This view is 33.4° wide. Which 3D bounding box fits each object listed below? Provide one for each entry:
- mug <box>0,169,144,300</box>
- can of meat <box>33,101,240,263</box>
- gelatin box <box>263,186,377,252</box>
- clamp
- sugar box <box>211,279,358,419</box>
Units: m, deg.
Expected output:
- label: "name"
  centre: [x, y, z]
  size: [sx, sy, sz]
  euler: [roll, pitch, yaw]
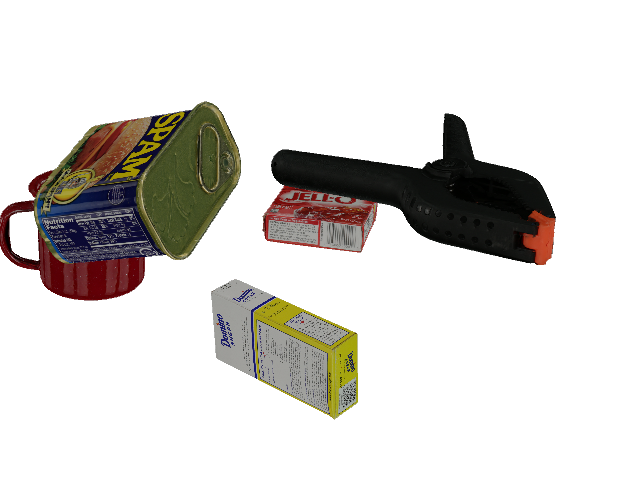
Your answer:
- label: "mug"
  centre: [-0.189, -0.005, 0.826]
  size: [0.117, 0.081, 0.093]
  euler: [-4, 24, -18]
- label: "can of meat"
  centre: [-0.107, -0.032, 0.625]
  size: [0.084, 0.057, 0.102]
  euler: [-5, 36, 29]
- label: "gelatin box"
  centre: [0.001, -0.022, 0.944]
  size: [0.089, 0.030, 0.073]
  euler: [7, 25, 11]
- label: "clamp"
  centre: [0.073, -0.035, 0.715]
  size: [0.164, 0.036, 0.210]
  euler: [-13, 28, -21]
- label: "sugar box"
  centre: [-0.039, 0.113, 1.143]
  size: [0.176, 0.093, 0.048]
  euler: [24, 38, 37]
